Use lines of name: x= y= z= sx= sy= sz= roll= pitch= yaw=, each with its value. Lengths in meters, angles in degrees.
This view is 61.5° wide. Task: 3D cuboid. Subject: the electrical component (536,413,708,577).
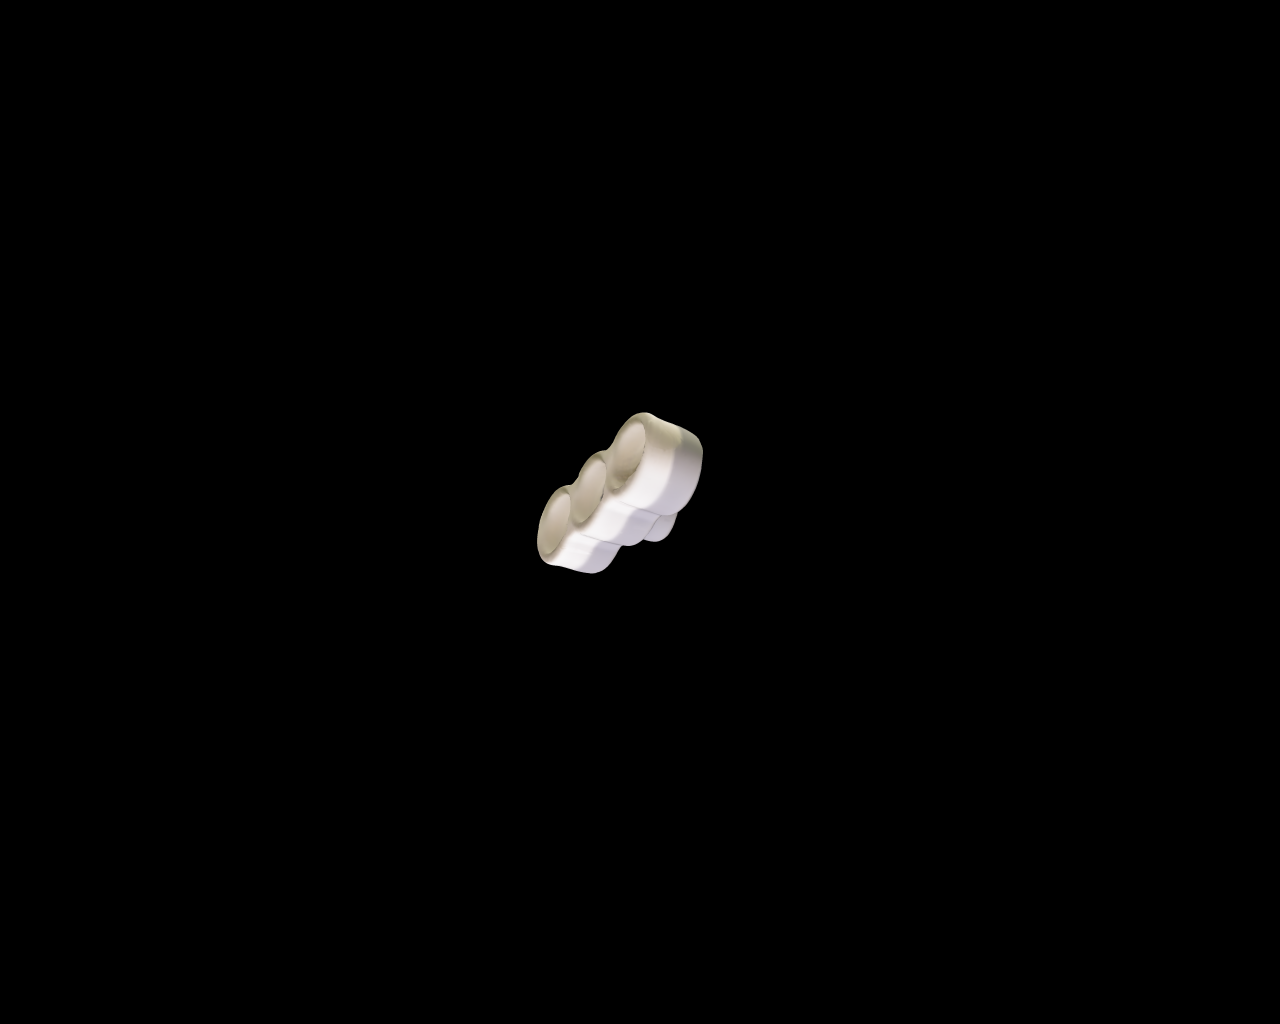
electrical component: x=0.001 y=-0.003 z=0.650 sx=0.074 sy=0.052 sz=0.138 roll=18 pitch=-35 yaw=-27
